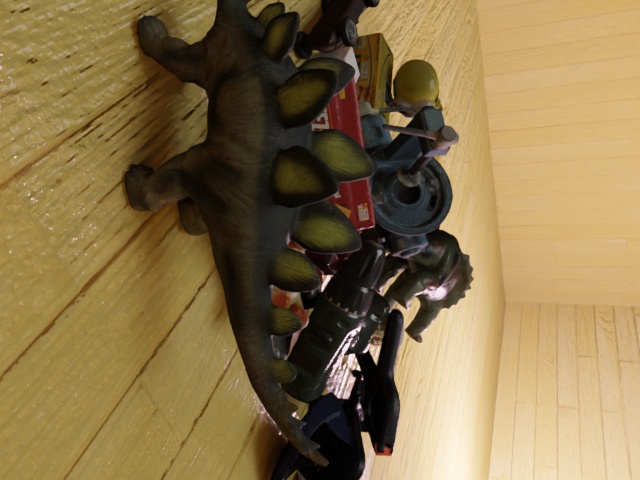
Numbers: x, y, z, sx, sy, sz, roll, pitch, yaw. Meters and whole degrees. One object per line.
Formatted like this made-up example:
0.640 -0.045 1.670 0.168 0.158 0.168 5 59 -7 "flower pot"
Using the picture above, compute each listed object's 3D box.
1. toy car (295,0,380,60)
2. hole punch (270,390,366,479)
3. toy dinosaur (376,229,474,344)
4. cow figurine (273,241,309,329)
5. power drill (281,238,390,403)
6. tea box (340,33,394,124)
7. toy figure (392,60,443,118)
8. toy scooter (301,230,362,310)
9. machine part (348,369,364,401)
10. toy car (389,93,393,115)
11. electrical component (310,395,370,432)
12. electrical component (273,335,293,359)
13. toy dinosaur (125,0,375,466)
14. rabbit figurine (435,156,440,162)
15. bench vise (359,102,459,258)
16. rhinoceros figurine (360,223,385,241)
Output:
0.029 -0.320 0.790 0.053 0.089 0.202 64 33 -37 "toy car"
-0.007 0.262 0.677 0.116 0.092 0.142 -92 -157 -63 "hole punch"
0.179 0.047 0.901 0.192 0.131 0.404 -48 159 -12 "toy dinosaur"
-0.056 -0.012 0.583 0.127 0.085 0.194 -132 -140 -60 "cow figurine"
0.041 0.105 0.734 0.232 0.086 0.207 -61 170 5 "power drill"
0.057 -0.227 0.841 0.068 0.098 0.169 32 62 -61 "tea box"
0.159 -0.249 0.896 0.180 0.082 0.089 -46 122 -70 "toy figure"
-0.002 -0.002 0.739 0.184 0.075 0.135 -45 129 -51 "toy scooter"
0.056 0.280 0.899 0.139 0.039 0.084 -59 136 -46 "machine part"
0.082 -0.188 0.924 0.056 0.074 0.201 39 54 -64 "toy car"
0.023 0.251 0.779 0.119 0.075 0.047 42 52 -64 "electrical component"
-0.052 0.110 0.655 0.078 0.045 0.102 57 40 -47 "electrical component"
-0.060 -0.054 0.459 0.105 0.199 0.471 -4 92 -62 "toy dinosaur"
0.159 -0.104 0.867 0.162 0.122 0.173 53 48 -56 "rabbit figurine"
0.102 -0.100 0.668 0.240 0.129 0.223 127 -41 -70 "bench vise"
0.129 -0.025 0.979 0.190 0.112 0.073 6 82 -57 "rhinoceros figurine"
